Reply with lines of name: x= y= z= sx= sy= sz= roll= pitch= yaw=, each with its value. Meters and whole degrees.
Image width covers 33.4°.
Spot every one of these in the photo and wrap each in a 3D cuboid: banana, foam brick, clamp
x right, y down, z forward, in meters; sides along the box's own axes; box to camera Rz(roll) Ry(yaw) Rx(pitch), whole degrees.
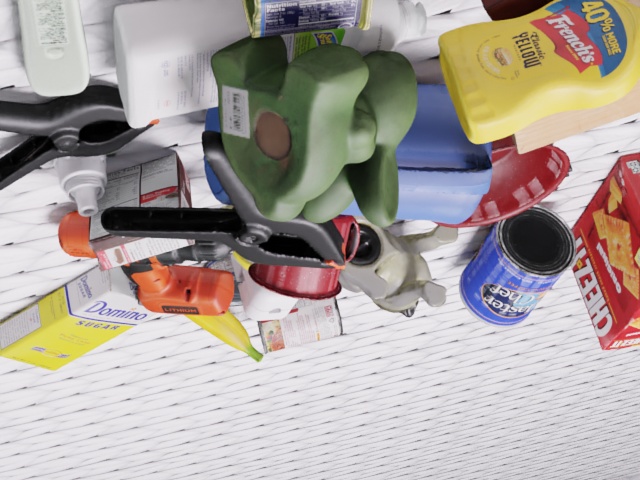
banana: x=-0.132 y=0.090 z=1.282 sx=0.037 sy=0.070 sz=0.197 roll=-59 pitch=144 yaw=-10
foam brick: x=0.165 y=-0.205 z=0.889 sx=0.051 sy=0.053 sz=0.078 roll=-26 pitch=150 yaw=20
clamp: x=-0.225 y=-0.098 z=0.899 sx=0.171 sy=0.039 sz=0.120 roll=-20 pitch=159 yaw=-3
clamp: x=-0.056 y=-0.021 z=0.888 sx=0.209 sy=0.036 sz=0.165 roll=17 pitch=148 yaw=-28

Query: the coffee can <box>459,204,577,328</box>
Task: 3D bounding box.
coffee can: x=0.243 y=0.034 z=1.328 sx=0.102 sy=0.103 sz=0.140 roll=-6 pitch=152 yaw=-18

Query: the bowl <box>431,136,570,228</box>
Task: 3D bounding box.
bowl: x=0.180 y=-0.077 z=1.136 sx=0.162 sy=0.055 sz=0.162 roll=-12 pitch=153 yaw=-7

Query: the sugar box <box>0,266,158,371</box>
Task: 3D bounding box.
sugar box: x=-0.275 y=0.091 z=1.224 sx=0.176 sy=0.048 sz=0.093 roll=-27 pitch=151 yaw=23

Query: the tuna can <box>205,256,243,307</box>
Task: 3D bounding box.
tuna can: x=-0.093 y=0.045 z=1.246 sx=0.086 sy=0.034 sz=0.086 roll=-12 pitch=153 yaw=-7

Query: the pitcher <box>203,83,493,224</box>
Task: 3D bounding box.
pitcher: x=0.027 y=-0.080 z=0.957 sx=0.242 sy=0.145 sz=0.149 roll=0 pitch=155 yaw=-22

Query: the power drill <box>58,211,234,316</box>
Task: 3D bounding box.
power drill: x=-0.151 y=0.022 z=1.096 sx=0.185 sy=0.057 sz=0.187 roll=4 pitch=157 yaw=17

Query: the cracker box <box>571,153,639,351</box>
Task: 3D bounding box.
cracker box: x=0.382 y=0.018 z=1.304 sx=0.072 sy=0.164 sz=0.214 roll=-7 pitch=152 yaw=-13

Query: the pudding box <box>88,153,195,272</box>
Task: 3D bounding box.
pudding box: x=-0.165 y=-0.028 z=0.984 sx=0.090 sy=0.113 sz=0.039 roll=-17 pitch=124 yaw=3

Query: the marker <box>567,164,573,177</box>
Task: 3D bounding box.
marker: x=0.231 y=-0.065 z=1.225 sx=0.121 sy=0.020 sz=0.020 roll=-18 pitch=153 yaw=5

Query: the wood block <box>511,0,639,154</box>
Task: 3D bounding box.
wood block: x=0.261 y=-0.167 z=0.971 sx=0.206 sy=0.090 sz=0.090 roll=-19 pitch=152 yaw=7

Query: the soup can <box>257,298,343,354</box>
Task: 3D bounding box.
soup can: x=-0.028 y=0.099 z=1.347 sx=0.102 sy=0.068 sz=0.068 roll=-14 pitch=153 yaw=-6

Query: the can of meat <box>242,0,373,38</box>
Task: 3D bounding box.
can of meat: x=-0.015 y=-0.194 z=0.760 sx=0.084 sy=0.102 sz=0.057 roll=-8 pitch=147 yaw=-9

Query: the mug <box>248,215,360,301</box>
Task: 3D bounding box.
mug: x=-0.007 y=0.001 z=1.026 sx=0.117 sy=0.093 sz=0.081 roll=-3 pitch=115 yaw=-38

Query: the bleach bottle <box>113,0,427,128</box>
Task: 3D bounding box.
bleach bottle: x=-0.036 y=-0.157 z=0.862 sx=0.250 sy=0.068 sz=0.103 roll=-11 pitch=151 yaw=-14

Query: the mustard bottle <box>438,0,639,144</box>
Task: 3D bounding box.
mustard bottle: x=0.197 y=-0.147 z=0.848 sx=0.191 sy=0.096 sz=0.058 roll=-17 pitch=152 yaw=2
